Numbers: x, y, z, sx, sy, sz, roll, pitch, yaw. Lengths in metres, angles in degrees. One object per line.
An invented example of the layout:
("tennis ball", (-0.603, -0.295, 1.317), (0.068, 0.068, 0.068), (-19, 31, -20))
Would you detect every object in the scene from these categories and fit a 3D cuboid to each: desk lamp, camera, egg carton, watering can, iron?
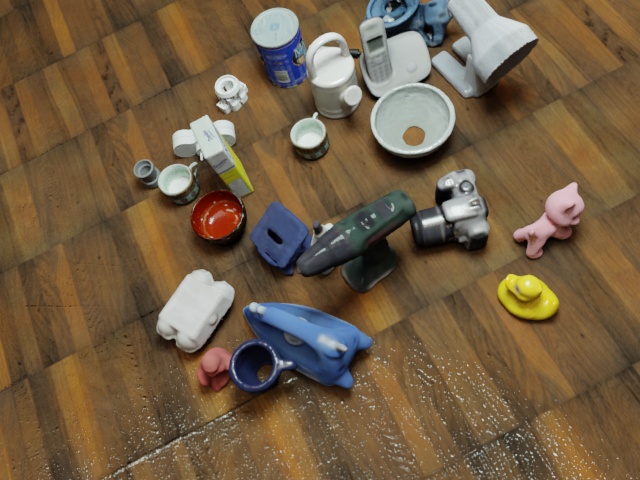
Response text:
("desk lamp", (0.311, -0.374, 1.117), (0.118, 0.214, 0.203), (-36, 66, -5))
("camera", (0.234, -0.051, 1.061), (0.136, 0.101, 0.143), (-14, 66, 5))
("egg carton", (-0.235, 0.135, 1.090), (0.107, 0.069, 0.150), (27, 75, 20))
("watering can", (0.029, -0.339, 1.167), (0.172, 0.194, 0.101), (33, 77, 21))
("iron", (-0.046, 0.158, 1.005), (0.257, 0.142, 0.119), (22, 73, 18))

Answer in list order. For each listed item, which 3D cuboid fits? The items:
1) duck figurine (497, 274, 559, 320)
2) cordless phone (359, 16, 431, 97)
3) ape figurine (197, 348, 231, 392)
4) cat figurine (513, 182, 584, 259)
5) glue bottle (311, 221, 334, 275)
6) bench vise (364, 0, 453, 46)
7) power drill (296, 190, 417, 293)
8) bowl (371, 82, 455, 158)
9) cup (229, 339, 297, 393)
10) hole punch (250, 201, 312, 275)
("duck figurine", (0.362, 0.091, 0.987), (0.104, 0.086, 0.077), (26, 75, 19))
("cordless phone", (0.149, -0.391, 1.171), (0.147, 0.185, 0.094), (-26, 65, -1))
("ape figurine", (-0.188, 0.227, 1.031), (0.077, 0.092, 0.076), (-9, 67, 7))
("cat figurine", (0.412, -0.039, 1.013), (0.128, 0.118, 0.067), (-35, 66, -5))
("glue bottle", (0.010, 0.004, 1.041), (0.037, 0.173, 0.078), (41, 80, 23))
("bench vise", (0.187, -0.511, 1.194), (0.207, 0.220, 0.121), (-9, 66, 7))
("power drill", (0.071, 0.017, 1.005), (0.230, 0.209, 0.075), (-39, 66, -6))
("bowl", (0.187, -0.228, 1.157), (0.167, 0.075, 0.167), (-4, 67, 9))
("cup", (-0.091, 0.228, 1.011), (0.117, 0.095, 0.091), (-5, 67, 9))
("hole punch", (-0.075, -0.003, 1.105), (0.108, 0.091, 0.101), (41, 80, 22))
